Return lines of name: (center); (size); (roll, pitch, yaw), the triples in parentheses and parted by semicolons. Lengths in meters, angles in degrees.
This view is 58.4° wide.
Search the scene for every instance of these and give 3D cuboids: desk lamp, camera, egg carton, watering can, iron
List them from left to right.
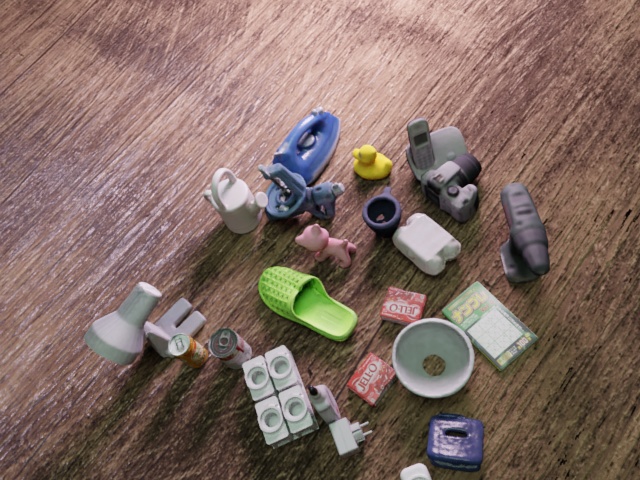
desk lamp: (-0.396, 0.193, 1.297); (0.117, 0.214, 0.203); (35, 75, 27)
watering can: (-0.212, -0.105, 1.423); (0.172, 0.194, 0.101); (-10, 60, 9)
iron: (-0.034, -0.265, 1.495); (0.118, 0.142, 0.258); (27, 72, 25)
egg carton: (0.243, 0.009, 1.321); (0.107, 0.069, 0.150); (-42, 61, -10)
camera: (0.330, -0.140, 1.362); (0.137, 0.101, 0.142); (-41, 61, -9)

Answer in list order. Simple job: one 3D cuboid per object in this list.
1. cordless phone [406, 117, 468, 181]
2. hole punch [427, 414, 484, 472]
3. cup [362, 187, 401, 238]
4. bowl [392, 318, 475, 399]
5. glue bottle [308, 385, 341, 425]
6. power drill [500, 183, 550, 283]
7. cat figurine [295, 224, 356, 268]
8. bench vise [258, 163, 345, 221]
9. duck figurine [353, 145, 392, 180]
cordless phone: (0.277, -0.236, 1.378); (0.147, 0.185, 0.094); (-26, 59, -1)
hole punch: (0.259, 0.386, 1.102); (0.108, 0.091, 0.101); (1, 63, 15)
cup: (0.154, -0.058, 1.365); (0.091, 0.095, 0.118); (7, 64, 18)
bowl: (0.235, 0.252, 1.189); (0.167, 0.075, 0.167); (-6, 61, 11)
glue bottle: (0.001, 0.321, 1.153); (0.037, 0.173, 0.078); (-28, 59, -1)
power drill: (0.426, 0.006, 1.196); (0.075, 0.209, 0.229); (-11, 60, 8)
cat figurine: (0.012, 0.005, 1.353); (0.127, 0.118, 0.067); (10, 65, 19)
bench vise: (-0.055, -0.132, 1.384); (0.207, 0.220, 0.121); (-23, 59, 1)
duck figurine: (0.130, -0.205, 1.455); (0.104, 0.086, 0.077); (15, 67, 21)
